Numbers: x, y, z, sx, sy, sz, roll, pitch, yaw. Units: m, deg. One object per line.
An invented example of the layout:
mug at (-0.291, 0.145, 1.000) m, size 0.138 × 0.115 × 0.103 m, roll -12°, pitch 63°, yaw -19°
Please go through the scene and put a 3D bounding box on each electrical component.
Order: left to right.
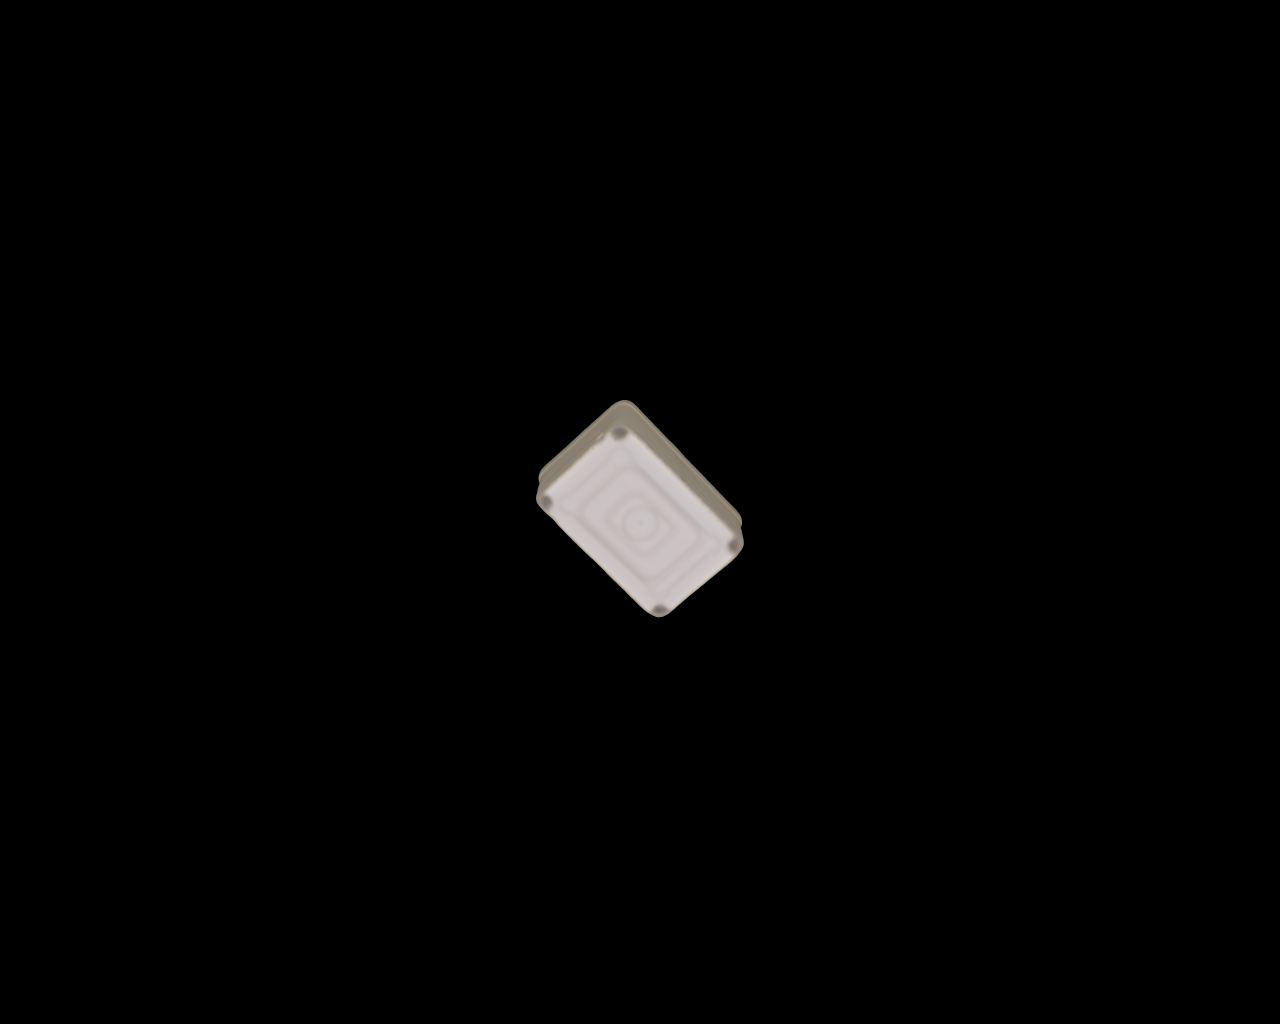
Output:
electrical component at (0.001, -0.003, 0.650) m, size 0.078 × 0.113 × 0.057 m, roll -41°, pitch 15°, yaw 14°
